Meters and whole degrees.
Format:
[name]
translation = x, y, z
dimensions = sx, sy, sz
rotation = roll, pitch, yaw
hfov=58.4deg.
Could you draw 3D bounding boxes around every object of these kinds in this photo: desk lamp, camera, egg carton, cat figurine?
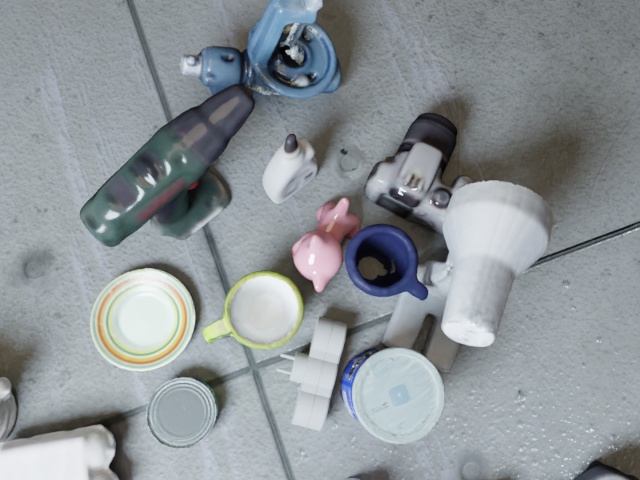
[desk lamp]
translation = 0.175, 0.052, 0.685
dimensions = 0.118, 0.213, 0.203
rotation = 23, 78, 1
[camera]
translation = 0.150, -0.096, 0.769
dimensions = 0.143, 0.101, 0.137
rotation = 26, 78, 1
[egg carton]
translation = -0.314, 0.282, 0.676
dimensions = 0.150, 0.069, 0.107
rotation = -10, 80, -6
[cat figurine]
translation = 0.007, 0.003, 0.731
dimensions = 0.067, 0.117, 0.128
rotation = 28, 78, 2

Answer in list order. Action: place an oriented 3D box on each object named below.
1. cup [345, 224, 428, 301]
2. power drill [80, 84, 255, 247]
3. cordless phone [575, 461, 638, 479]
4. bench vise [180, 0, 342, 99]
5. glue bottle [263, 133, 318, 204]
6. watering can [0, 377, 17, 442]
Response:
[cup]
translation = 0.084, 0.040, 0.741
dimensions = 0.117, 0.095, 0.092
rotation = 38, 79, 4
[power drill]
translation = -0.167, -0.074, 0.686
dimensions = 0.230, 0.208, 0.075
rotation = -42, 84, -10
[cordless phone]
translation = 0.382, 0.337, 0.661
dimensions = 0.147, 0.185, 0.094
rotation = 35, 79, 3
[bench vise]
translation = -0.066, -0.229, 0.717
dimensions = 0.207, 0.219, 0.121
rotation = -24, 82, -8
[glue bottle]
translation = -0.036, -0.097, 0.718
dimensions = 0.078, 0.173, 0.037
rotation = -37, 83, -10
[watering can]
translation = -0.427, 0.206, 0.619
dimensions = 0.101, 0.194, 0.173
rotation = 36, 79, 3
